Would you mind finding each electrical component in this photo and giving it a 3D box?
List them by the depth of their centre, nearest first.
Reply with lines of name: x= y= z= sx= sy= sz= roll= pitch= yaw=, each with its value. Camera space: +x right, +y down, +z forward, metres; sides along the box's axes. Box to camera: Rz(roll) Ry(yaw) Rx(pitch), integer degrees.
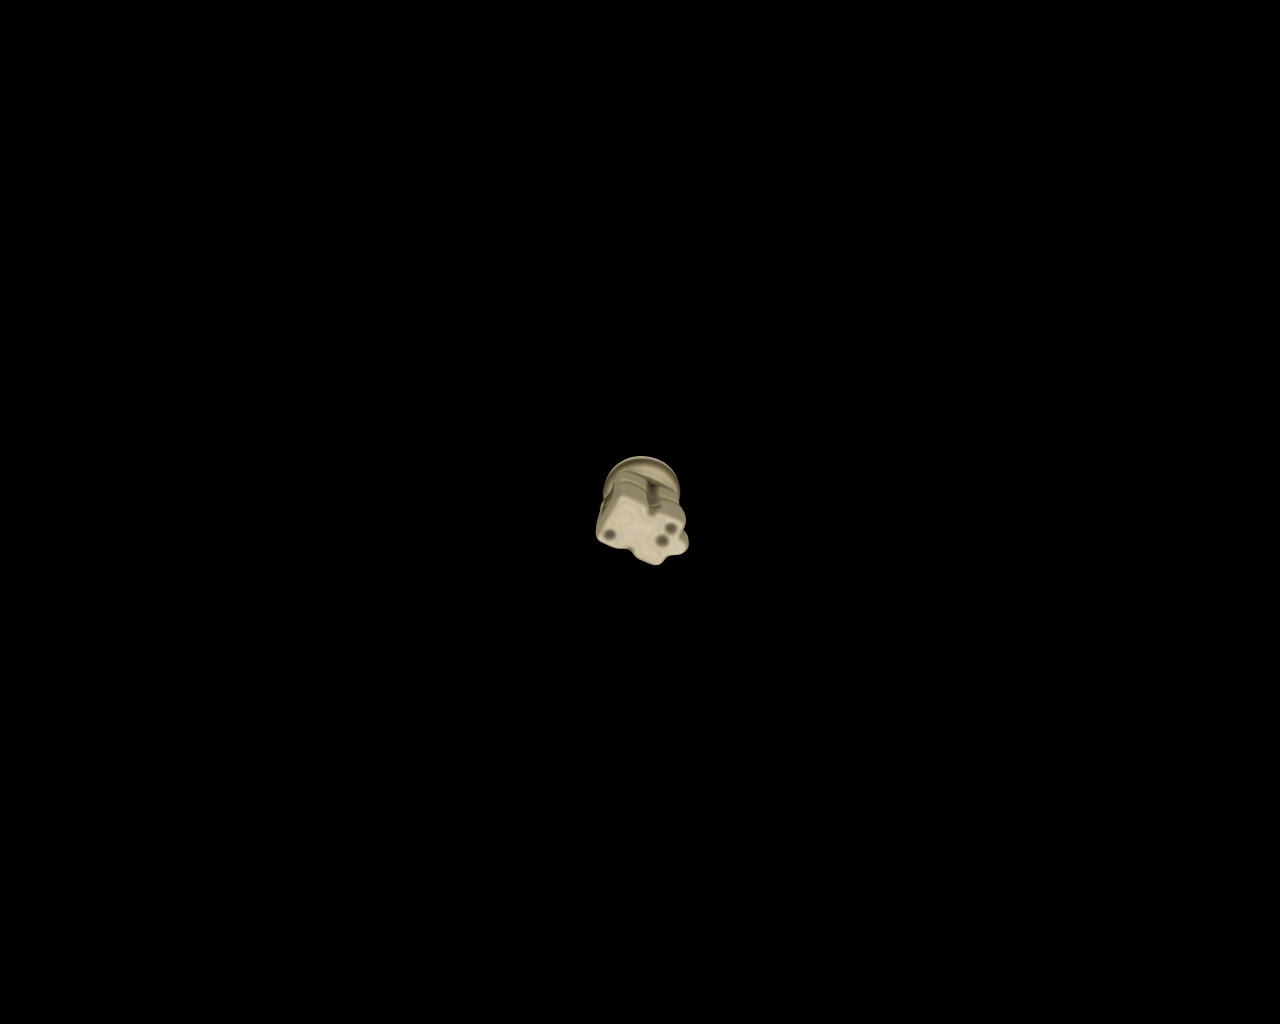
electrical component: x=0.001 y=-0.003 z=0.650 sx=0.066 sy=0.048 sz=0.055 roll=25 pitch=27 yaw=-14
